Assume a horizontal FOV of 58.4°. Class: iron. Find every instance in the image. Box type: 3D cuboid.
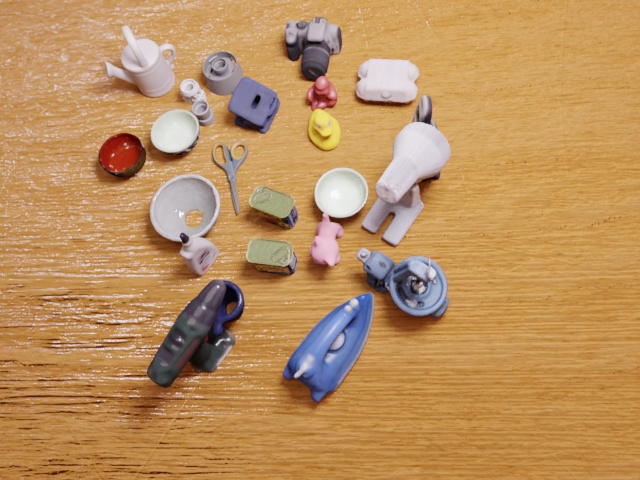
[{"bbox_3d":[0.029,0.194,1.165,0.118,0.141,0.258,33,77,17],"label":"iron"}]

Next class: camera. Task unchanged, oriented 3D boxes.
[{"bbox_3d":[-0.024,-0.483,1.442,0.143,0.101,0.137,6,71,9],"label":"camera"}]

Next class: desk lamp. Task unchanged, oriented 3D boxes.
[{"bbox_3d":[0.180,-0.119,1.222,0.117,0.214,0.203,30,76,17],"label":"desk lamp"}]

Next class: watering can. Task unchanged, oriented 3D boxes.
[{"bbox_3d":[-0.450,-0.448,1.432,0.100,0.194,0.173,40,79,19],"label":"watering can"}]

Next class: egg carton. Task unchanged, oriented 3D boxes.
[{"bbox_3d":[0.165,-0.386,1.399,0.150,0.069,0.107,4,71,9],"label":"egg carton"}]

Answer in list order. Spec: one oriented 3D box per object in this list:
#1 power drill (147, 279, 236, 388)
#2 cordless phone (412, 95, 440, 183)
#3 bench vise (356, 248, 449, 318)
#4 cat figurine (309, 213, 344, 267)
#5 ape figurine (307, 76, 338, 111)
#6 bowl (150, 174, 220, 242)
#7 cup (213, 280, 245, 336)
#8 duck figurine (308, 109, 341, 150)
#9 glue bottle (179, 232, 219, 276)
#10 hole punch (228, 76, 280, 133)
[{"bbox_3d":[-0.245,0.197,1.162,0.075,0.208,0.230,32,77,17],"label":"power drill"},{"bbox_3d":[0.225,-0.221,1.269,0.094,0.185,0.147,-6,69,5],"label":"cordless phone"},{"bbox_3d":[0.162,0.079,1.149,0.207,0.220,0.121,12,72,12],"label":"bench vise"},{"bbox_3d":[0.011,0.004,1.250,0.067,0.118,0.128,1,70,8],"label":"cat figurine"},{"bbox_3d":[0.006,-0.365,1.399,0.077,0.092,0.076,25,75,15],"label":"ape figurine"},{"bbox_3d":[-0.305,-0.065,1.337,0.167,0.075,0.167,-2,70,6],"label":"bowl"},{"bbox_3d":[-0.201,0.155,1.233,0.091,0.095,0.118,4,70,9],"label":"cup"},{"bbox_3d":[0.007,-0.277,1.370,0.077,0.086,0.104,-20,69,0],"label":"duck figurine"},{"bbox_3d":[-0.273,0.021,1.249,0.037,0.173,0.078,28,76,16],"label":"glue bottle"},{"bbox_3d":[-0.160,-0.335,1.409,0.101,0.091,0.109,18,73,13],"label":"hole punch"}]
